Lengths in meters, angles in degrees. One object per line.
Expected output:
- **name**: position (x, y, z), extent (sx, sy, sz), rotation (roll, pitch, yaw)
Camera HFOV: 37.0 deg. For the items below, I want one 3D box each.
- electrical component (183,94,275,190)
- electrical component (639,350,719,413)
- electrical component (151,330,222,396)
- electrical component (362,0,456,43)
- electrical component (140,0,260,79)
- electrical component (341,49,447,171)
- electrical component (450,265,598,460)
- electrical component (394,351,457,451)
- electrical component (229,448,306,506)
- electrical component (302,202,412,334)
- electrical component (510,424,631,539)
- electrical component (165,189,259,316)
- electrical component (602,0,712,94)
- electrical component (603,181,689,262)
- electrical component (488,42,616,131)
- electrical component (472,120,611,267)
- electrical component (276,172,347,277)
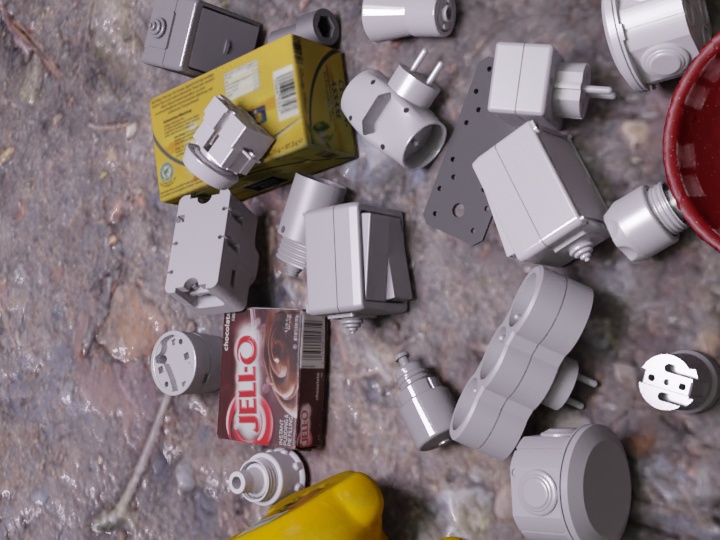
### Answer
- **electrical component**: position (-0.105, -0.096, 0.834), extent (0.066, 0.048, 0.055), rotation (46, 106, 30)
- **electrical component**: position (0.199, 0.070, 0.671), extent (0.040, 0.046, 0.040), rotation (-4, 83, 37)
- **electrical component**: position (-0.145, 0.081, 0.931), extent (0.055, 0.047, 0.055), rotation (-4, 84, 37)
- **electrical component**: position (0.040, -0.196, 0.821), extent (0.065, 0.044, 0.044), rotation (9, 91, 33)
- **electrical component**: position (-0.138, -0.196, 0.920), extent (0.061, 0.096, 0.061), rotation (19, 97, 37)
- **electrical component**: position (0.035, -0.129, 0.816), extent (0.077, 0.043, 0.079), rotation (45, 112, 31)
- **electrical component**: position (0.123, 0.071, 0.726), extent (0.074, 0.052, 0.138), rotation (24, 112, -4)
- **electrical component**: position (0.047, 0.096, 0.789), extent (0.040, 0.040, 0.078), rotation (-40, 64, 28)
- **electrical component**: position (-0.078, 0.168, 0.863), extent (0.048, 0.062, 0.048), rotation (-4, 84, 37)
- **electrical component**: position (0.000, 0.000, 0.819), extent (0.061, 0.062, 0.096), rotation (-8, 81, 37)
- **electrical component**: position (0.137, 0.140, 0.693), extent (0.051, 0.080, 0.080), rotation (-8, 81, 41)
- **electrical component**: position (-0.120, -0.012, 0.890), extent (0.050, 0.055, 0.089), rotation (-7, 62, 23)
- **electrical component**: position (0.188, -0.156, 0.680), extent (0.051, 0.080, 0.080), rotation (-12, 79, 31)
- **electrical component**: position (0.192, -0.036, 0.689), extent (0.062, 0.043, 0.043), rotation (-34, 67, 29)
- **electrical component**: position (0.134, -0.122, 0.728), extent (0.077, 0.066, 0.047), rotation (8, 91, 21)
- **electrical component**: position (0.126, -0.042, 0.728), extent (0.061, 0.062, 0.096), rotation (-35, 66, 29)
- **electrical component**: position (-0.043, -0.034, 0.867), extent (0.043, 0.043, 0.081), rotation (25, 101, 36)
